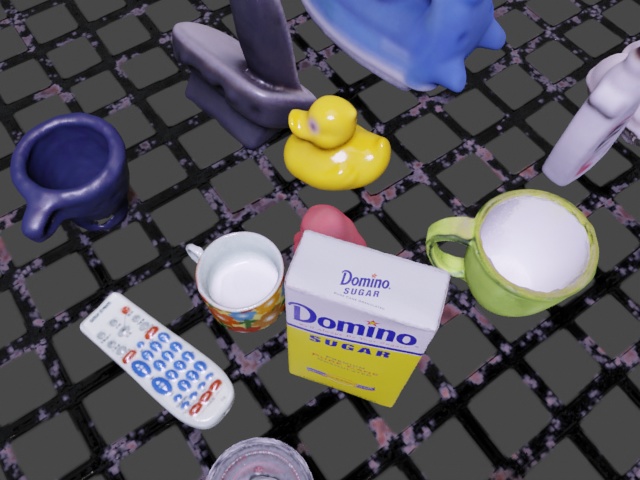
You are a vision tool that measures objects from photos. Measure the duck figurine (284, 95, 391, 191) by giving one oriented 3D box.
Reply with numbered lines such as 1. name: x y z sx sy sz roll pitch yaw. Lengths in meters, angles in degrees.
1. duck figurine: 0.016 -0.097 0.537 0.104 0.086 0.077 8 63 3

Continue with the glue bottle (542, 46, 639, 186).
1. glue bottle: 0.255 -0.119 0.503 0.078 0.173 0.037 -39 69 -19

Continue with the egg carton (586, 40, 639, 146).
1. egg carton: 0.344 -0.135 0.571 0.107 0.069 0.150 -29 67 -15

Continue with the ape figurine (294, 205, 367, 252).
1. ape figurine: 0.004 0.002 0.482 0.076 0.092 0.078 26 65 12

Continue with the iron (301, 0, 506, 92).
1. iron: 0.070 -0.270 0.596 0.257 0.141 0.119 35 68 16

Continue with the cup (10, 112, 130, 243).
1. cup: -0.209 -0.037 0.498 0.091 0.095 0.118 12 63 6

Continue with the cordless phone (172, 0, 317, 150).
1. cordless phone: -0.076 -0.188 0.527 0.147 0.185 0.094 36 68 17
